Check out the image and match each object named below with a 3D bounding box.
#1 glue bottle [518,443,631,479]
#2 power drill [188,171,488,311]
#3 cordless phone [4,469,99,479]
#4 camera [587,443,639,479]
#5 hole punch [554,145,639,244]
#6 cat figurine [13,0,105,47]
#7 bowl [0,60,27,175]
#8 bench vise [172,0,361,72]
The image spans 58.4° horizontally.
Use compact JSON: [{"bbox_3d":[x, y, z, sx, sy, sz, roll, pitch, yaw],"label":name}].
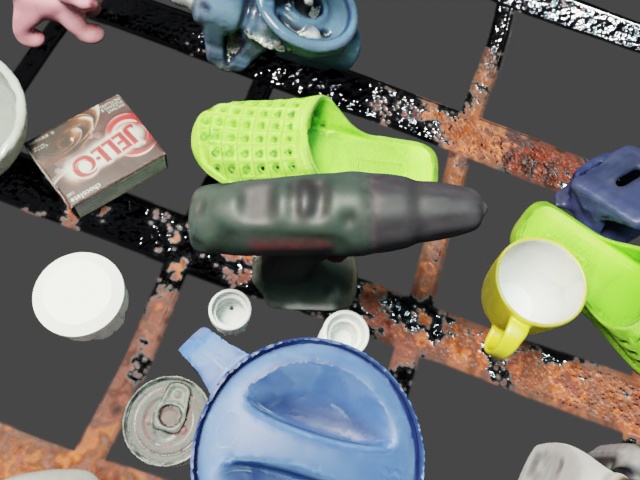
[{"bbox_3d":[0.218,0.208,0.478,0.037,0.173,0.078,33,69,6],"label":"glue bottle"},{"bbox_3d":[0.005,0.002,0.510,0.229,0.208,0.075,1,69,-7],"label":"power drill"},{"bbox_3d":[-0.214,0.242,0.402,0.094,0.185,0.147,-8,70,-10],"label":"cordless phone"},{"bbox_3d":[0.287,0.273,0.501,0.136,0.101,0.143,38,69,8],"label":"camera"},{"bbox_3d":[0.339,-0.054,0.639,0.109,0.091,0.101,-30,76,-17],"label":"hole punch"},{"bbox_3d":[-0.285,-0.278,0.628,0.128,0.117,0.067,-9,70,-11],"label":"cat figurine"},{"bbox_3d":[-0.371,-0.108,0.575,0.167,0.074,0.167,3,69,-6],"label":"bowl"},{"bbox_3d":[-0.047,-0.254,0.595,0.207,0.219,0.121,-12,71,-12],"label":"bench vise"}]
